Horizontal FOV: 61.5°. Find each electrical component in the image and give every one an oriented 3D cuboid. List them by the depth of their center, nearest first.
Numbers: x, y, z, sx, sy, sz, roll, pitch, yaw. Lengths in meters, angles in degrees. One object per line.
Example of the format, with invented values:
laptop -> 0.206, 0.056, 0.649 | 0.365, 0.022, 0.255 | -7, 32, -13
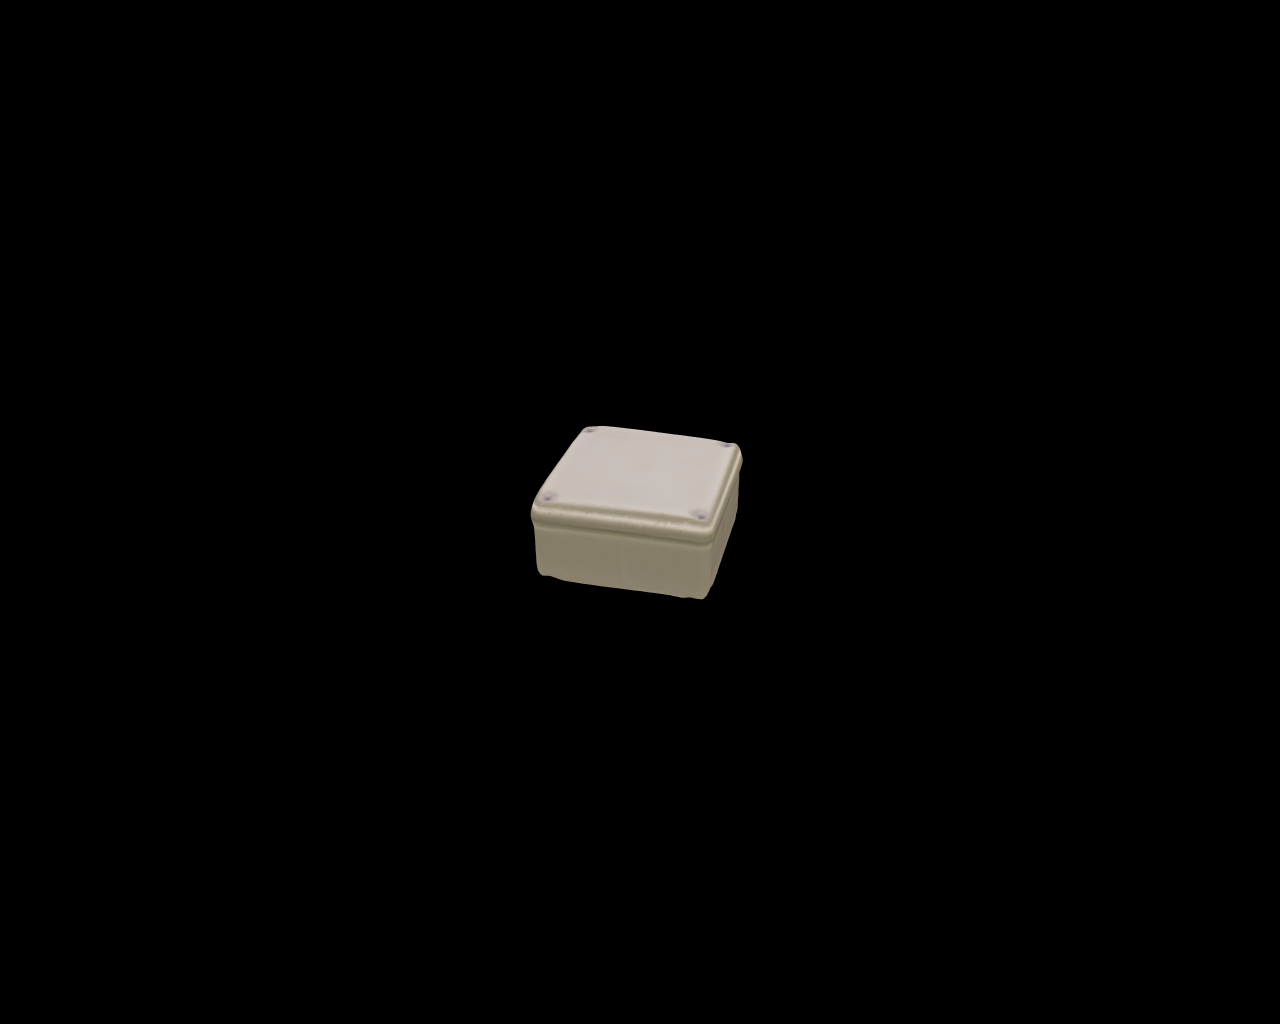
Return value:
electrical component -> 0.001, -0.003, 0.650 | 0.109, 0.056, 0.109 | 8, 31, 13
